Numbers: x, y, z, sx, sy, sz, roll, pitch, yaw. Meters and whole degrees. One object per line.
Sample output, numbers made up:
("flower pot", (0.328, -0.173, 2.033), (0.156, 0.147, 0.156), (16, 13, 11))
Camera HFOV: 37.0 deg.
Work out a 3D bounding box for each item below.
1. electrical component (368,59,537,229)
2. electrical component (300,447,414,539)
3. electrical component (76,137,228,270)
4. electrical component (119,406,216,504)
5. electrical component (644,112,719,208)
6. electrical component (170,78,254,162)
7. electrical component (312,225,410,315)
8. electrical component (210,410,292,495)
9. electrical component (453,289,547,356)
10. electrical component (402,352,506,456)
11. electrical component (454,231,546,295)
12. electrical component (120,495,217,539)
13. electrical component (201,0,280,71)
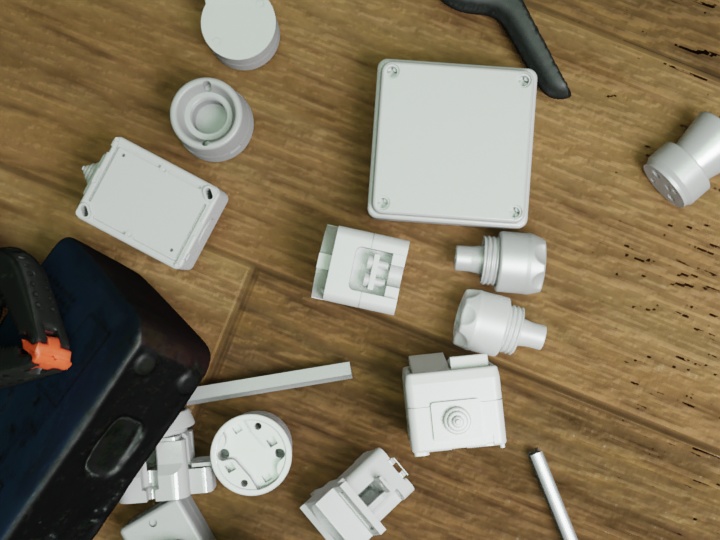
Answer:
("electrical component", (0.063, -0.085, 0.748), (0.109, 0.056, 0.108), (4, 89, 1))
("electrical component", (0.000, 0.157, 0.739), (0.064, 0.081, 0.042), (-39, 89, -23))
("electrical component", (-0.148, -0.048, 0.746), (0.096, 0.061, 0.061), (28, 89, 1))
("electrical component", (-0.142, 0.126, 0.746), (0.078, 0.058, 0.057), (-5, 92, 1))
("electrical component", (0.233, -0.077, 0.752), (0.055, 0.045, 0.045), (-41, 89, 0))
("electrical component", (-0.105, -0.106, 0.754), (0.055, 0.047, 0.055), (0, 89, 0))
("electrical component", (0.000, 0.000, 0.730), (0.056, 0.089, 0.050), (12, 89, 1))
("electrical component", (-0.074, 0.125, 0.750), (0.055, 0.047, 0.055), (0, 89, 0))
("electrical component", (0.098, 0.040, 0.752), (0.062, 0.043, 0.043), (14, 89, -1))
("electrical component", (0.062, 0.088, 0.725), (0.062, 0.096, 0.061), (-6, 89, 1))
("electrical component", (0.098, -0.006, 0.753), (0.062, 0.043, 0.043), (5, 89, 1))
("electrical component", (-0.124, 0.202, 0.735), (0.047, 0.075, 0.083), (-30, 89, 0))
("electrical component", (-0.092, -0.213, 0.743), (0.052, 0.073, 0.138), (-11, 89, 0))
